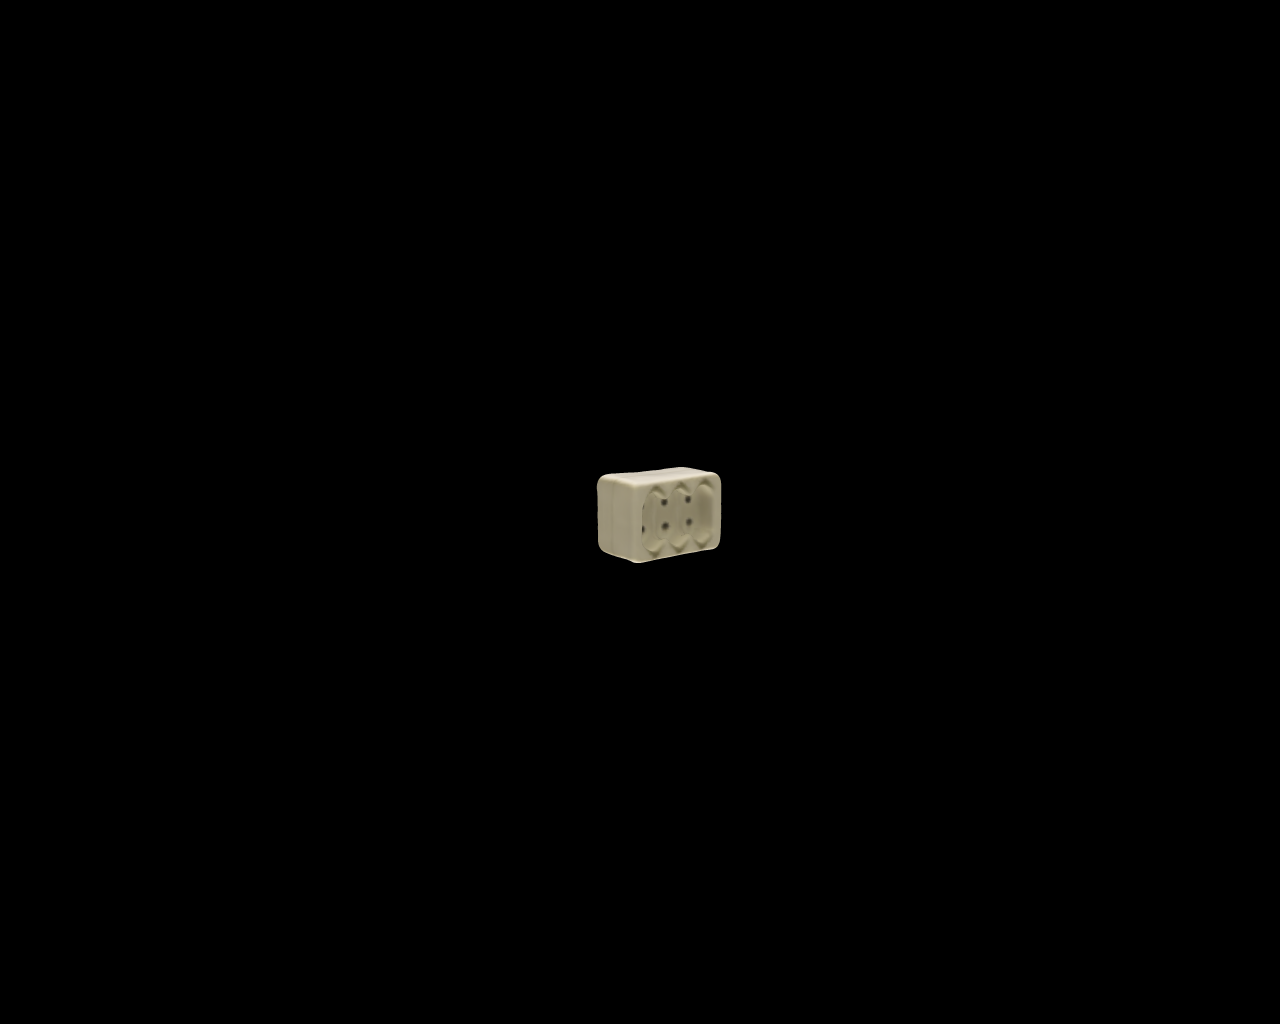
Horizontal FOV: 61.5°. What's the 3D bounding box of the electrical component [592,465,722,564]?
[{"bbox_3d":[0.001,-0.003,0.650,0.066,0.047,0.077,-8,14,-35],"label":"electrical component"}]
